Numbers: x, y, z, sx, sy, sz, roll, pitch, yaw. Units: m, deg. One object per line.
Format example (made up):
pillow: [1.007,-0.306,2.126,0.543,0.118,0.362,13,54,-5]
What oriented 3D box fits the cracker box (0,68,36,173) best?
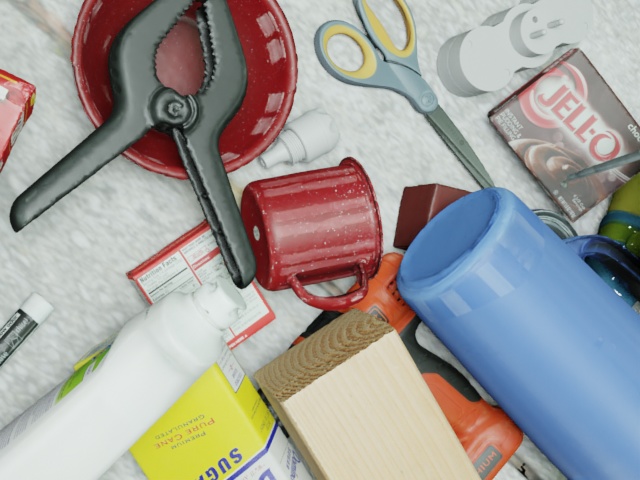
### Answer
cracker box: [-0.292,-0.032,0.647,0.164,0.072,0.213,26,73,-14]

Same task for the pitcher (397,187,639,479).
pitcher: [0.177,0.069,0.786,0.145,0.149,0.242,-39,109,20]

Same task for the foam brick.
foam brick: [0.105,-0.011,0.842,0.078,0.053,0.051,12,85,-24]

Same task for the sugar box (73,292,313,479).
sugar box: [-0.084,0.134,0.745,0.093,0.048,0.176,-28,100,17]

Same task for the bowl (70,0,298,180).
bowl: [-0.099,-0.122,0.756,0.161,0.055,0.162,0,90,-23]

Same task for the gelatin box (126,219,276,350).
gelatin box: [-0.086,0.041,0.774,0.073,0.030,0.089,-36,103,-17]

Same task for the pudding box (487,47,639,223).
pudding box: [0.205,-0.085,0.866,0.090,0.039,0.113,-38,97,10]

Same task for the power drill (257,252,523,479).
power drill: [0.053,0.131,0.816,0.184,0.057,0.187,-46,106,-13]

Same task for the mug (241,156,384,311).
mug: [-0.005,0.001,0.770,0.081,0.093,0.117,-11,59,-17]

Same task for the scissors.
scissors: [0.064,-0.109,0.845,0.096,0.016,0.202,-28,100,-19]

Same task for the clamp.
clamp: [-0.109,-0.080,0.699,0.164,0.036,0.210,8,84,-23]

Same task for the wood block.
wood block: [0.050,0.162,0.741,0.090,0.090,0.206,-33,103,-11]

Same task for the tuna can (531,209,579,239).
tuna can: [0.174,0.017,0.880,0.086,0.034,0.086,0,90,-22]

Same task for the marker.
marker: [-0.227,0.086,0.721,0.020,0.020,0.121,44,75,-16]

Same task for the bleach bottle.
bleach bottle: [-0.147,0.115,0.661,0.251,0.102,0.068,-41,104,9]
